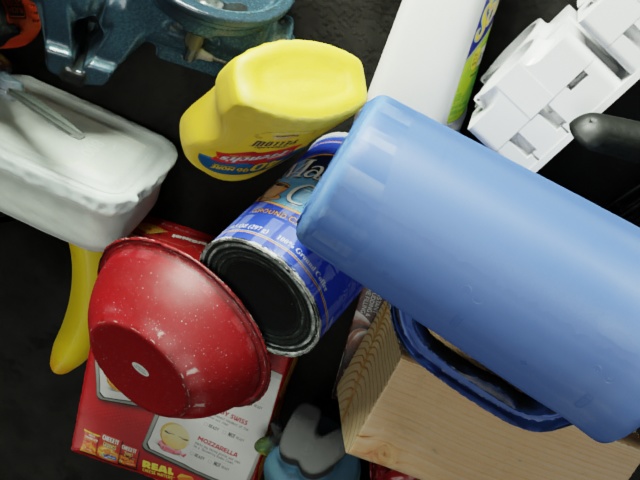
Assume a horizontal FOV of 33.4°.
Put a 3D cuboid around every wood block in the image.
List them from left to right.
[{"bbox_3d":[0.126,0.136,0.811,0.206,0.090,0.091,22,112,-14],"label":"wood block"}]

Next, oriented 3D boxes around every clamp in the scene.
[{"bbox_3d":[0.250,-0.043,0.732,0.209,0.036,0.165,-11,148,-11],"label":"clamp"}]

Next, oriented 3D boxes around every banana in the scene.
[{"bbox_3d":[-0.204,0.031,0.910,0.070,0.037,0.198,14,115,27],"label":"banana"}]

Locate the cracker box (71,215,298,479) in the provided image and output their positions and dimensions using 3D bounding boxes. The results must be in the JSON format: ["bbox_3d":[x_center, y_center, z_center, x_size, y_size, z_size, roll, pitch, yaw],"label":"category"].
[{"bbox_3d":[-0.106,0.103,0.895,0.164,0.072,0.214,18,114,5],"label":"cracker box"}]

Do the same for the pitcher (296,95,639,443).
[{"bbox_3d":[0.106,0.020,0.678,0.243,0.145,0.149,30,85,-2],"label":"pitcher"}]

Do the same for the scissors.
[{"bbox_3d":[-0.247,-0.118,0.778,0.096,0.202,0.016,11,108,-36],"label":"scissors"}]

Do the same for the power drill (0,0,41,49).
[{"bbox_3d":[-0.271,-0.220,0.748,0.057,0.184,0.187,-17,99,8],"label":"power drill"}]

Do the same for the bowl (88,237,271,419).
[{"bbox_3d":[-0.116,0.078,0.781,0.162,0.055,0.162,23,137,23],"label":"bowl"}]

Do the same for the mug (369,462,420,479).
[{"bbox_3d":[0.088,0.203,0.872,0.081,0.093,0.117,-13,148,13],"label":"mug"}]

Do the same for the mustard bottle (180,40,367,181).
[{"bbox_3d":[-0.048,-0.083,0.768,0.096,0.192,0.058,-6,81,-26],"label":"mustard bottle"}]

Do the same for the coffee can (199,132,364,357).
[{"bbox_3d":[-0.005,0.001,0.772,0.103,0.140,0.103,24,138,23],"label":"coffee can"}]

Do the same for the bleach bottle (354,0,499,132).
[{"bbox_3d":[0.097,-0.186,0.706,0.068,0.102,0.251,23,117,12],"label":"bleach bottle"}]

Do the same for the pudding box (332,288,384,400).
[{"bbox_3d":[0.067,0.087,0.863,0.090,0.039,0.114,16,116,4],"label":"pudding box"}]
